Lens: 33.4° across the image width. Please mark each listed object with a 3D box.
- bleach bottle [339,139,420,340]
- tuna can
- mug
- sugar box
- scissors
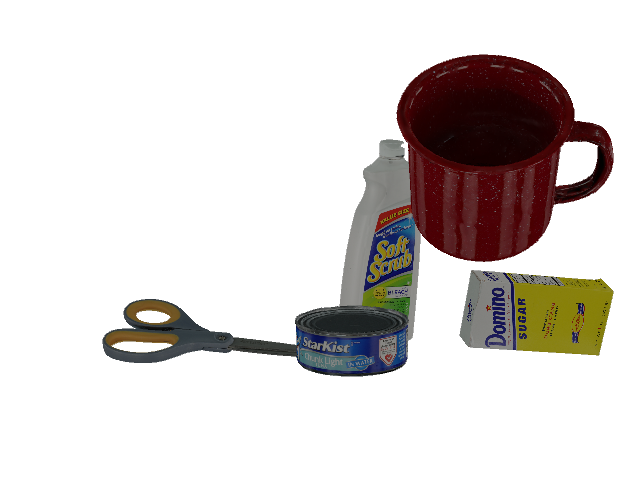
[{"bbox_3d":[0.074,0.001,1.326,0.102,0.251,0.068,-3,16,-19],"label":"bleach bottle"},{"bbox_3d":[0.024,0.075,0.805,0.086,0.034,0.086,-1,10,0],"label":"tuna can"},{"bbox_3d":[0.102,-0.043,0.593,0.117,0.093,0.081,-2,-41,5],"label":"mug"},{"bbox_3d":[0.270,0.092,1.339,0.176,0.093,0.048,3,19,-12],"label":"sugar box"},{"bbox_3d":[-0.101,0.084,0.998,0.201,0.016,0.096,-2,32,-10],"label":"scissors"}]
